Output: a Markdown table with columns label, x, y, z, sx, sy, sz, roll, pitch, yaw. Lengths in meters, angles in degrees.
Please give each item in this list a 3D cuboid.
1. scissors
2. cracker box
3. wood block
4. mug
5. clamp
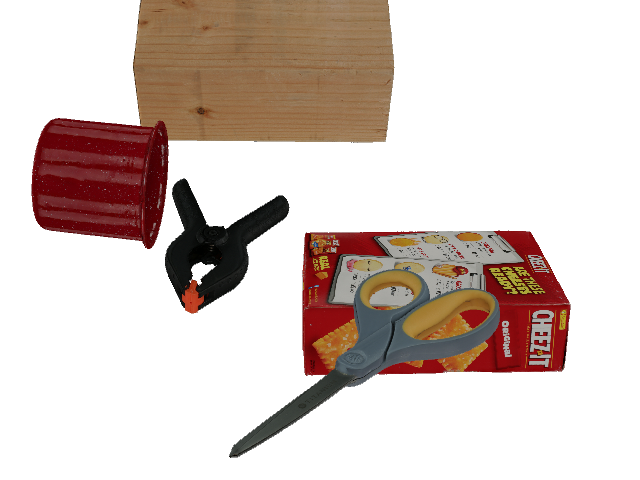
| label | x | y | z | sx | sy | sz | roll | pitch | yaw |
| --- | --- | --- | --- | --- | --- | --- | --- | --- | --- |
| scissors | 0.014 | 0.061 | 0.612 | 0.201 | 0.016 | 0.096 | -19 | 33 | -28 |
| cracker box | 0.091 | 0.052 | 0.927 | 0.213 | 0.072 | 0.164 | 0 | 22 | -1 |
| wood block | -0.046 | -0.143 | 0.894 | 0.206 | 0.090 | 0.091 | 0 | -38 | -2 |
| mug | -0.157 | -0.047 | 0.780 | 0.081 | 0.093 | 0.117 | 6 | 14 | 1 |
| clamp | -0.113 | -0.002 | 1.041 | 0.120 | 0.039 | 0.171 | 11 | 40 | 16 |
